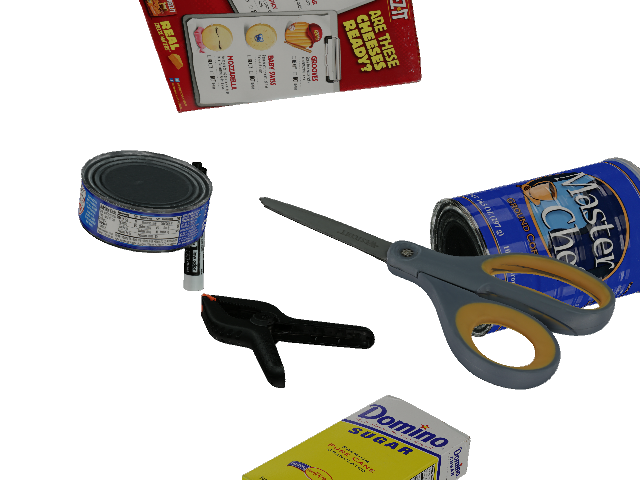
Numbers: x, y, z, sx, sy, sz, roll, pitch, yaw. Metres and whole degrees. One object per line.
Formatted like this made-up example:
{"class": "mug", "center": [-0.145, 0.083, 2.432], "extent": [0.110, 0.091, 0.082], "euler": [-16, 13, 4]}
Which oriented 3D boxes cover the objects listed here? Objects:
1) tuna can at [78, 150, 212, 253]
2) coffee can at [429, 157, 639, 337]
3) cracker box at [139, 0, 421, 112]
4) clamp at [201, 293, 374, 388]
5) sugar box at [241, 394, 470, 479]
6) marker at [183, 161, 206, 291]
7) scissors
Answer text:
{"class": "tuna can", "center": [-0.116, -0.026, 0.705], "extent": [0.086, 0.034, 0.086], "euler": [10, 27, -5]}
{"class": "coffee can", "center": [0.165, 0.004, 0.778], "extent": [0.140, 0.103, 0.103], "euler": [-14, 3, -14]}
{"class": "cracker box", "center": [-0.034, -0.199, 0.872], "extent": [0.214, 0.072, 0.164], "euler": [-7, -45, 8]}
{"class": "clamp", "center": [-0.066, 0.106, 1.213], "extent": [0.210, 0.036, 0.164], "euler": [16, 22, 30]}
{"class": "sugar box", "center": [0.031, 0.188, 0.859], "extent": [0.093, 0.048, 0.175], "euler": [24, 34, 38]}
{"class": "marker", "center": [-0.117, -0.013, 0.993], "extent": [0.020, 0.121, 0.020], "euler": [3, 14, -1]}
{"class": "scissors", "center": [0.046, 0.024, 0.547], "extent": [0.202, 0.016, 0.096], "euler": [11, 42, 16]}
